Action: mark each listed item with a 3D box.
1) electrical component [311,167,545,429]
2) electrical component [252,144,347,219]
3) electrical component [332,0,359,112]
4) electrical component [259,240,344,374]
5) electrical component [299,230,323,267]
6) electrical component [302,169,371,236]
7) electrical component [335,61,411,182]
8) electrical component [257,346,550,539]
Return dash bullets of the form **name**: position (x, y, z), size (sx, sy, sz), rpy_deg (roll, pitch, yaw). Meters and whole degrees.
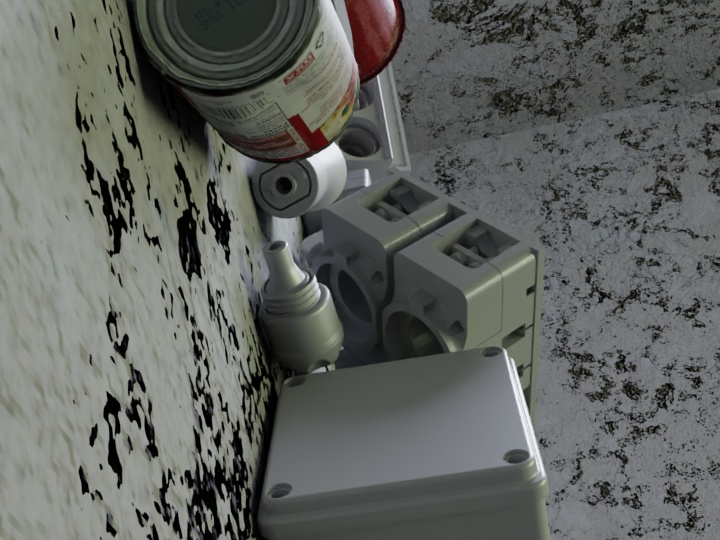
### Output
- **electrical component**: position (0.035, 0.054, 0.577), size (0.105, 0.060, 0.186), rpy_deg (33, -40, 39)
- **electrical component**: position (-0.033, -0.048, 0.565), size (0.065, 0.044, 0.044), rpy_deg (-55, 133, -76)
- **electrical component**: position (-0.051, -0.179, 0.538), size (0.105, 0.060, 0.186), rpy_deg (-95, 172, -56)
- **electrical component**: position (-0.030, 0.015, 0.488), size (0.035, 0.035, 0.061), rpy_deg (-93, 168, -59)
- **electrical component**: position (0.000, 0.000, 0.642), size (0.064, 0.081, 0.042), rpy_deg (43, -23, 44)
- **electrical component**: position (-0.011, -0.021, 0.711), size (0.076, 0.047, 0.065), rpy_deg (-90, 167, -66)
- **electrical component**: position (-0.013, -0.115, 0.802), size (0.063, 0.079, 0.121), rpy_deg (113, -28, -58)
- **electrical component**: position (0.019, 0.085, 0.449), size (0.108, 0.109, 0.056), rpy_deg (-88, 169, -69)
